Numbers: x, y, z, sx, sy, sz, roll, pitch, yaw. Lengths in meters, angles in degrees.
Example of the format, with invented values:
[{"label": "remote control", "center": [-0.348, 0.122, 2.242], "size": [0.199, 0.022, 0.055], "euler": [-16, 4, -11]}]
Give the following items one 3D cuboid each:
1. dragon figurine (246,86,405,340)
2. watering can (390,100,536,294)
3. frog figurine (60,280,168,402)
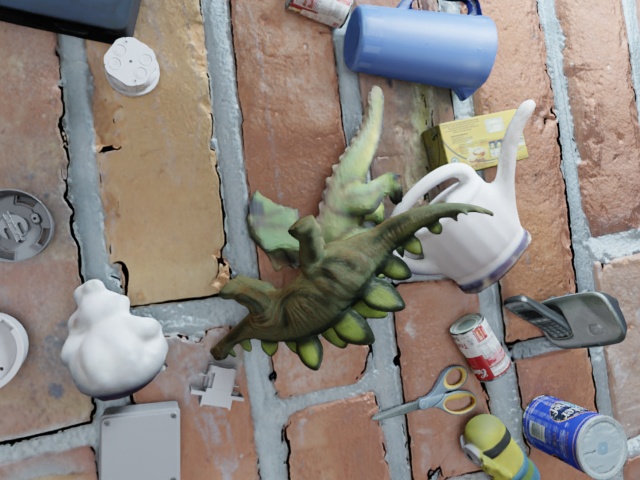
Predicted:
[{"label": "dragon figurine", "center": [0.003, -0.042, 0.836], "size": [0.243, 0.122, 0.412], "euler": [-4, 86, -9]}, {"label": "watering can", "center": [0.274, -0.050, 0.873], "size": [0.345, 0.106, 0.222], "euler": [-42, 107, 14]}, {"label": "frog figurine", "center": [-0.292, 0.134, 0.723], "size": [0.137, 0.124, 0.158], "euler": [-11, 102, 2]}]
